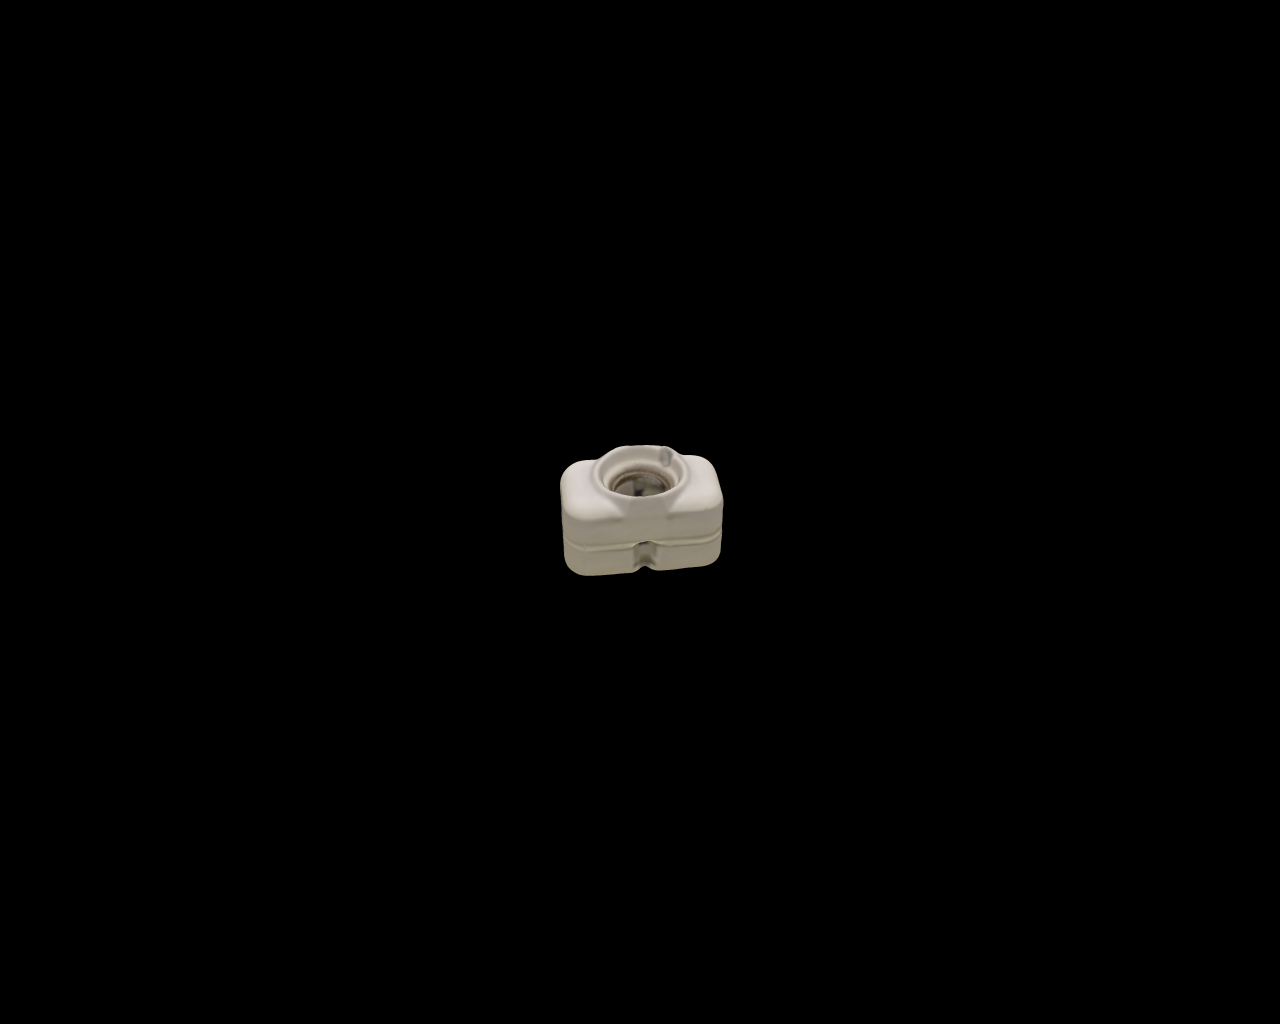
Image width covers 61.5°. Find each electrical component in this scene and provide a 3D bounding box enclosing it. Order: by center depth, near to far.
[{"bbox_3d":[0.001,-0.003,0.650,0.095,0.059,0.054,-4,39,-4],"label":"electrical component"}]
